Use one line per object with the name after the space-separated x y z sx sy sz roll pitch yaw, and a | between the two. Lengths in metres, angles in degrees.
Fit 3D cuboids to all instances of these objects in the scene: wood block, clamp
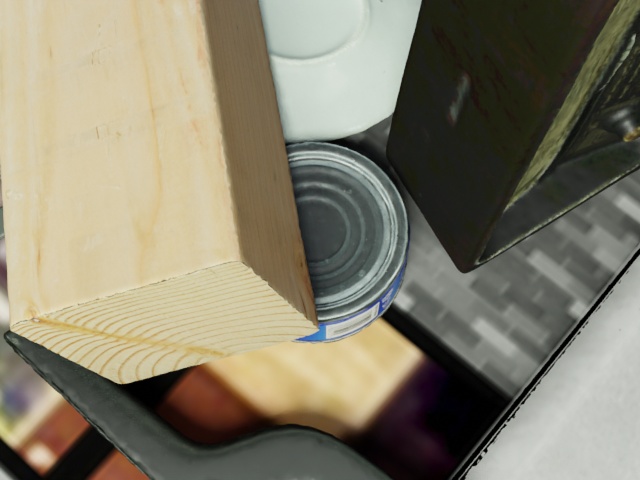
-0.072 -0.059 0.435 0.090 0.090 0.206 -16 66 12 | wood block
-0.047 0.110 0.433 0.210 0.036 0.164 -3 68 1 | clamp

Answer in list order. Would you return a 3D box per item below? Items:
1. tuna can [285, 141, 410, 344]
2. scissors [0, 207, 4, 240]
-0.003 0.001 0.472 0.086 0.034 0.086 0 70 0 | tuna can
-0.130 -0.035 0.496 0.201 0.016 0.096 -14 69 -5 | scissors
